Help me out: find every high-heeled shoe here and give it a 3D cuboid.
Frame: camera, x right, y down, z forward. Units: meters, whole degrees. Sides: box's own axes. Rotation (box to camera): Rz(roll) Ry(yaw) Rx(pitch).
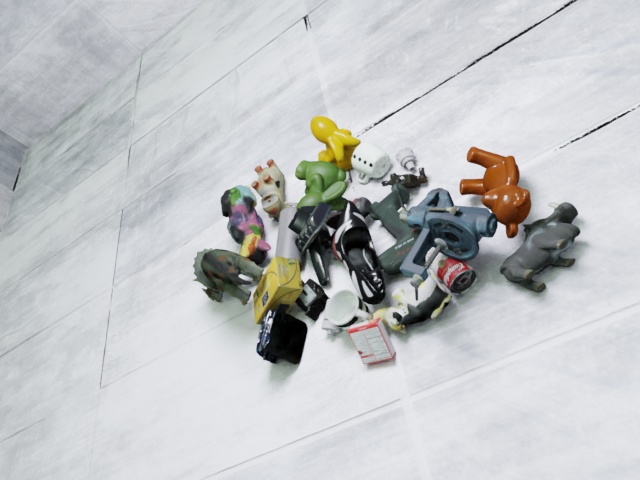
[{"bbox_3d":[0.094,0.022,1.206,0.086,0.145,0.248,-10,85,-13],"label":"high-heeled shoe"}]

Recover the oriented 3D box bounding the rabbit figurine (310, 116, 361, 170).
[{"bbox_3d":[0.037,-0.267,1.484,0.122,0.173,0.163,-43,39,2],"label":"rabbit figurine"}]

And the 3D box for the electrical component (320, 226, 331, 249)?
[{"bbox_3d":[-0.003,-0.004,1.443,0.063,0.021,0.094,-35,46,15],"label":"electrical component"}]

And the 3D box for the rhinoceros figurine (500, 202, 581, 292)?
[{"bbox_3d":[0.435,0.011,1.045,0.190,0.073,0.112,-49,32,3],"label":"rhinoceros figurine"}]

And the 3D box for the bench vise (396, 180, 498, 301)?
[{"bbox_3d":[0.226,-0.004,1.084,0.224,0.128,0.240,18,58,34],"label":"bench vise"}]

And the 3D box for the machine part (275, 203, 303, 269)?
[{"bbox_3d":[-0.078,-0.002,1.464,0.079,0.079,0.243,-17,51,30],"label":"machine part"}]

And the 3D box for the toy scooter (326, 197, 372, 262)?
[{"bbox_3d":[0.062,-0.019,1.363,0.135,0.075,0.184,-11,57,44],"label":"toy scooter"}]

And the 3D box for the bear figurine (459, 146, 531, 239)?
[{"bbox_3d":[0.361,-0.098,1.111,0.132,0.120,0.196,11,37,8],"label":"bear figurine"}]

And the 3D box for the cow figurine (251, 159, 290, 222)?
[{"bbox_3d":[-0.141,-0.140,1.595,0.085,0.127,0.195,-30,32,19],"label":"cow figurine"}]

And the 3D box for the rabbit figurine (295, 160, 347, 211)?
[{"bbox_3d":[0.003,-0.119,1.455,0.159,0.121,0.170,6,51,19],"label":"rabbit figurine"}]

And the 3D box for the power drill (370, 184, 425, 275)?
[{"bbox_3d":[0.217,-0.037,1.254,0.232,0.086,0.207,-40,51,15],"label":"power drill"}]

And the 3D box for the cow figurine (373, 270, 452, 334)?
[{"bbox_3d":[0.197,0.148,1.145,0.167,0.068,0.098,-41,50,11],"label":"cow figurine"}]

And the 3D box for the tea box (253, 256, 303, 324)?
[{"bbox_3d":[-0.109,0.130,1.349,0.169,0.068,0.098,-58,31,39],"label":"tea box"}]

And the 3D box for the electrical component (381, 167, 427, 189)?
[{"bbox_3d":[0.214,-0.153,1.340,0.102,0.078,0.045,-8,80,41],"label":"electrical component"}]

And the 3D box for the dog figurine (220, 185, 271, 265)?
[{"bbox_3d":[-0.207,-0.035,1.526,0.108,0.191,0.219,-16,34,-11],"label":"dog figurine"}]

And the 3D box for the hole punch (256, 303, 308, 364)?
[{"bbox_3d":[-0.106,0.235,1.300,0.092,0.115,0.142,-9,56,45],"label":"hole punch"}]

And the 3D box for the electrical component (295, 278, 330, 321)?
[{"bbox_3d":[-0.030,0.138,1.347,0.075,0.047,0.119,-50,43,-1],"label":"electrical component"}]

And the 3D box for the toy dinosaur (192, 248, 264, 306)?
[{"bbox_3d":[-0.251,0.079,1.398,0.404,0.192,0.131,126,168,-74],"label":"toy dinosaur"}]

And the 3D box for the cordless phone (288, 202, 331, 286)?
[{"bbox_3d":[-0.005,0.014,1.341,0.146,0.089,0.184,125,132,-57],"label":"cordless phone"}]
